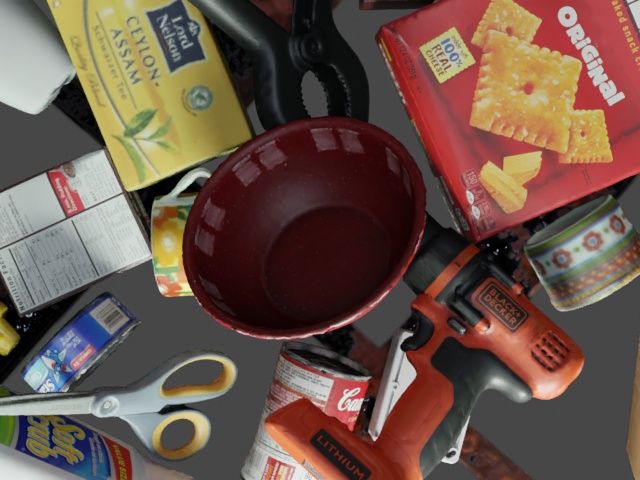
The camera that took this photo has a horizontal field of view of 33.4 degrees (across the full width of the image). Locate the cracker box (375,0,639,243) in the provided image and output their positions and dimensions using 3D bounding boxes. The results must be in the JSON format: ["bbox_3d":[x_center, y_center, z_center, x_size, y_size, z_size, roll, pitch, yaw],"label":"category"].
[{"bbox_3d":[0.167,-0.113,0.741,0.213,0.072,0.164,-24,94,1],"label":"cracker box"}]

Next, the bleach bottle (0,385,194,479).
[{"bbox_3d":[-0.185,0.162,0.761,0.250,0.102,0.068,21,108,-8],"label":"bleach bottle"}]

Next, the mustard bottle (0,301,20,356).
[{"bbox_3d":[-0.296,0.019,0.761,0.191,0.058,0.096,37,91,-3],"label":"mustard bottle"}]

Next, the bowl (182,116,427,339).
[{"bbox_3d":[-0.004,0.001,0.683,0.162,0.055,0.162,-10,57,15],"label":"bowl"}]

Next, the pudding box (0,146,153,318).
[{"bbox_3d":[-0.182,-0.007,0.769,0.113,0.039,0.090,-24,94,4],"label":"pudding box"}]

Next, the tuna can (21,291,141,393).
[{"bbox_3d":[-0.168,0.076,0.751,0.086,0.086,0.034,-45,91,3],"label":"tuna can"}]

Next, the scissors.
[{"bbox_3d":[-0.143,0.126,0.733,0.201,0.016,0.096,-13,119,-38],"label":"scissors"}]

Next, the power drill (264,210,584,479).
[{"bbox_3d":[0.053,0.079,0.701,0.184,0.057,0.187,42,76,12],"label":"power drill"}]

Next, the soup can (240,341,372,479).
[{"bbox_3d":[-0.011,0.132,0.763,0.068,0.068,0.102,19,95,-1],"label":"soup can"}]

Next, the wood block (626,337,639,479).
[{"bbox_3d":[0.270,0.066,0.728,0.090,0.090,0.206,6,102,9],"label":"wood block"}]

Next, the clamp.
[{"bbox_3d":[-0.011,-0.139,0.739,0.164,0.036,0.210,-40,112,-33],"label":"clamp"}]

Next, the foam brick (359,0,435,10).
[{"bbox_3d":[0.053,-0.202,0.745,0.053,0.051,0.078,-2,94,0],"label":"foam brick"}]
